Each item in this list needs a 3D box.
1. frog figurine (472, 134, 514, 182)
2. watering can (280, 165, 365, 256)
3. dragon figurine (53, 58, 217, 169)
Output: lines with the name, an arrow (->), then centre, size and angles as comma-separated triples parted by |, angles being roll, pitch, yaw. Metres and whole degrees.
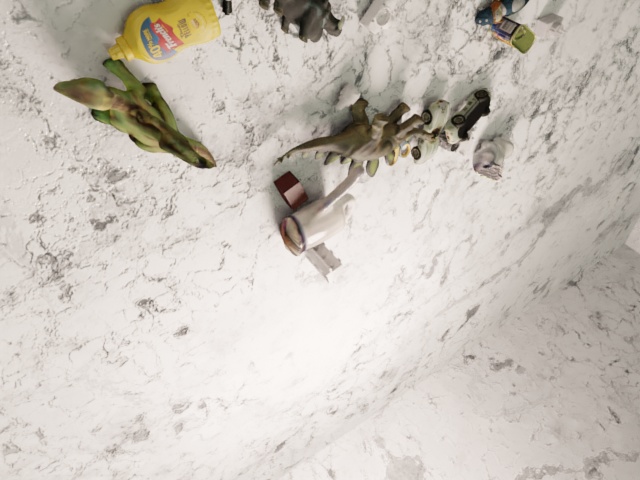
frog figurine -> 0.573, -0.287, 1.707 | 0.135, 0.122, 0.162 | 38, 63, -45
watering can -> 0.004, -0.068, 1.357 | 0.226, 0.105, 0.341 | -29, 161, -20
dragon figurine -> -0.274, -0.181, 0.909 | 0.121, 0.247, 0.406 | -52, 140, 7
